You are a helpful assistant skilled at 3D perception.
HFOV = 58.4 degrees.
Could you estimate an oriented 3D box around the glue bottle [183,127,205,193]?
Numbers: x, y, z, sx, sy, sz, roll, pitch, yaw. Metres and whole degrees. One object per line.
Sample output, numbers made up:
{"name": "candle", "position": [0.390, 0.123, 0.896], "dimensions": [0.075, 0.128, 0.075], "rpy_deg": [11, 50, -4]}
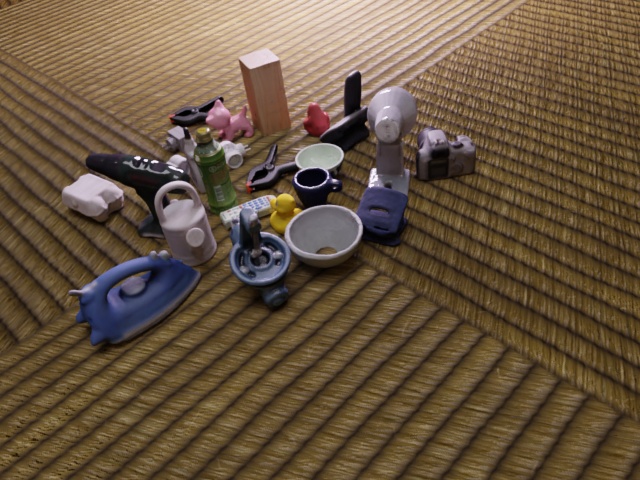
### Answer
{"name": "glue bottle", "position": [-0.312, -0.204, 1.423], "dimensions": [0.037, 0.173, 0.078], "rpy_deg": [-23, 45, -15]}

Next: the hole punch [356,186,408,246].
{"name": "hole punch", "position": [0.136, -0.053, 1.255], "dimensions": [0.108, 0.091, 0.101], "rpy_deg": [14, 48, 23]}

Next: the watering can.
{"name": "watering can", "position": [-0.288, -0.040, 1.230], "dimensions": [0.172, 0.194, 0.101], "rpy_deg": [26, 53, 31]}

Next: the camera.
{"name": "camera", "position": [0.299, -0.229, 1.409], "dimensions": [0.143, 0.101, 0.136], "rpy_deg": [-8, 43, 0]}

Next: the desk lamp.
{"name": "desk lamp", "position": [0.166, -0.225, 1.342], "dimensions": [0.117, 0.214, 0.203], "rpy_deg": [2, 44, 11]}

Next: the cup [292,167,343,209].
{"name": "cup", "position": [-0.001, -0.108, 1.331], "dimensions": [0.117, 0.095, 0.092], "rpy_deg": [7, 45, 16]}

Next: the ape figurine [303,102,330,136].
{"name": "ape figurine", "position": [-0.011, -0.338, 1.579], "dimensions": [0.078, 0.092, 0.076], "rpy_deg": [-14, 43, -6]}

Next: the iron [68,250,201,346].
{"name": "iron", "position": [-0.365, 0.090, 1.143], "dimensions": [0.259, 0.142, 0.118], "rpy_deg": [-33, 48, -24]}

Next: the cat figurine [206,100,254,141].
{"name": "cat figurine", "position": [-0.257, -0.337, 1.597], "dimensions": [0.128, 0.118, 0.067], "rpy_deg": [-21, 45, -13]}

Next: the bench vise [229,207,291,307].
{"name": "bench vise", "position": [-0.146, 0.009, 1.138], "dimensions": [0.206, 0.220, 0.122], "rpy_deg": [31, 56, 34]}

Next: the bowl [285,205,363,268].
{"name": "bowl", "position": [0.011, 0.004, 1.225], "dimensions": [0.167, 0.075, 0.167], "rpy_deg": [-4, 43, 4]}

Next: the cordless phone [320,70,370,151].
{"name": "cordless phone", "position": [0.062, -0.343, 1.504], "dimensions": [0.093, 0.185, 0.148], "rpy_deg": [26, 53, 31]}

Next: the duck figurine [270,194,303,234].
{"name": "duck figurine", "position": [-0.070, -0.064, 1.302], "dimensions": [0.104, 0.086, 0.078], "rpy_deg": [17, 49, 25]}

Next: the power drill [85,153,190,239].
{"name": "power drill", "position": [-0.398, -0.104, 1.305], "dimensions": [0.229, 0.209, 0.075], "rpy_deg": [3, 44, 12]}

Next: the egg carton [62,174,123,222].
{"name": "egg carton", "position": [-0.571, -0.106, 1.436], "dimensions": [0.149, 0.069, 0.107], "rpy_deg": [20, 50, 27]}
